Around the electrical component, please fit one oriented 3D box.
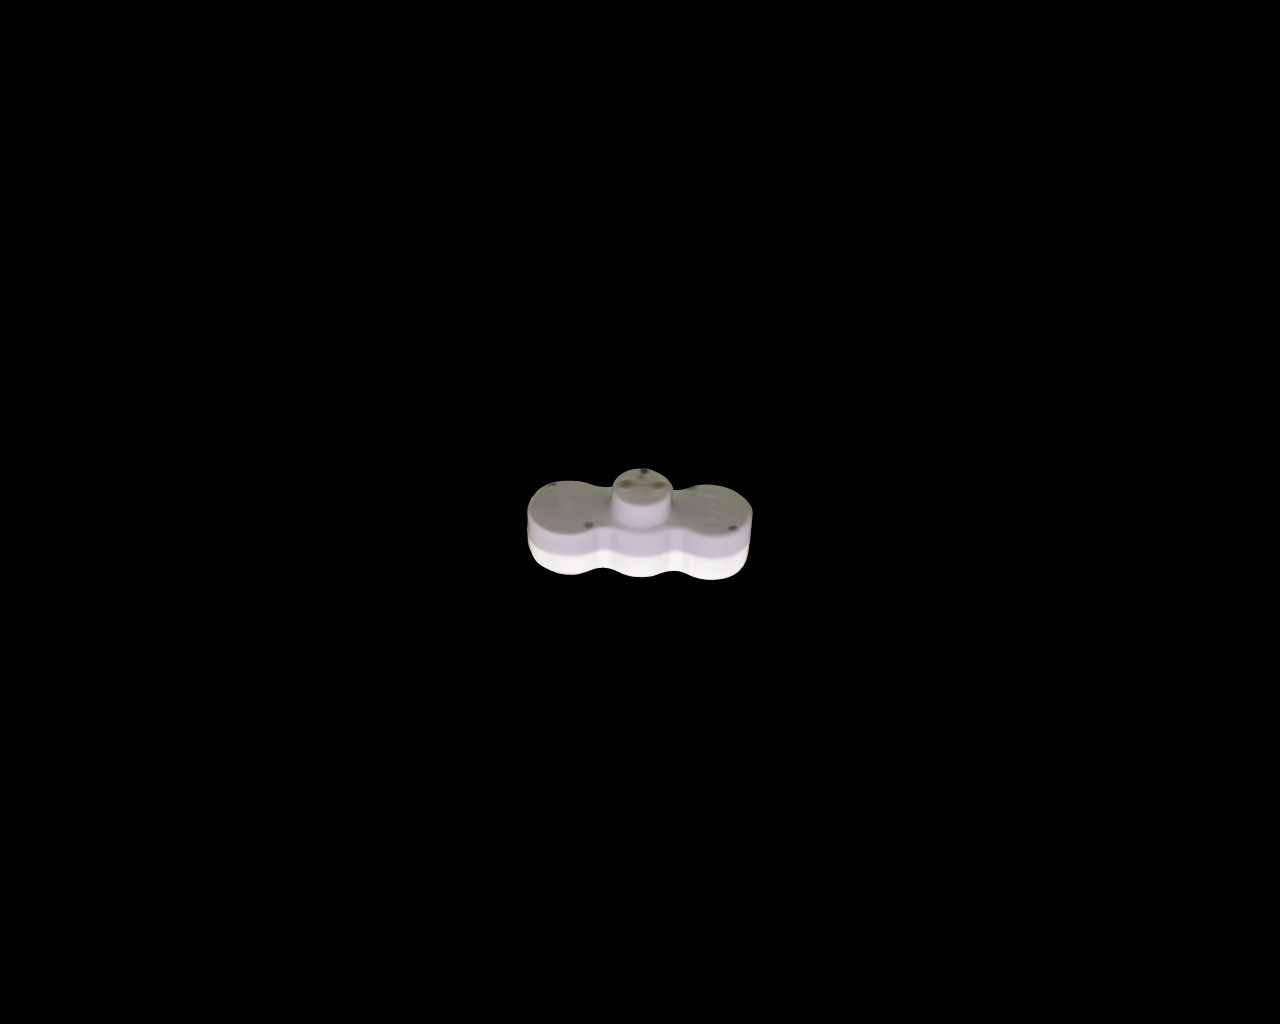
[{"bbox_3d":[0.001,-0.003,0.650,0.138,0.073,0.052,2,40,-2],"label":"electrical component"}]
